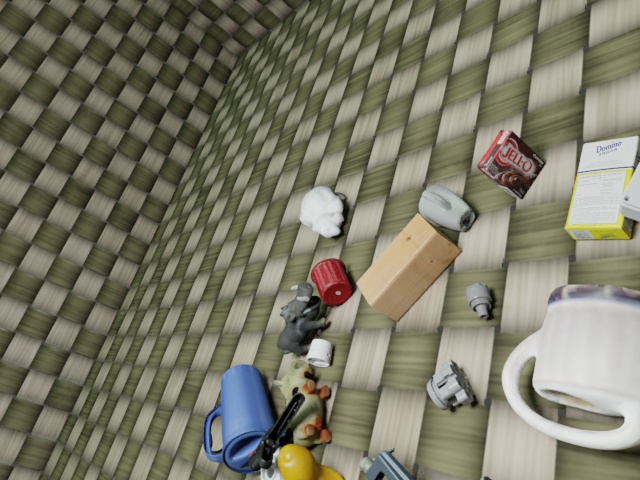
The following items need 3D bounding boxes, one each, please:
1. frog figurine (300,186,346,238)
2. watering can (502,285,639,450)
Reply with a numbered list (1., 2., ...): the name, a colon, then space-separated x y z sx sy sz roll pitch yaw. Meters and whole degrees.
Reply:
1. frog figurine: 0.004 -0.073 1.452 0.136 0.120 0.163 -17 34 21
2. watering can: 0.404 0.167 0.679 0.346 0.103 0.228 -8 55 52
